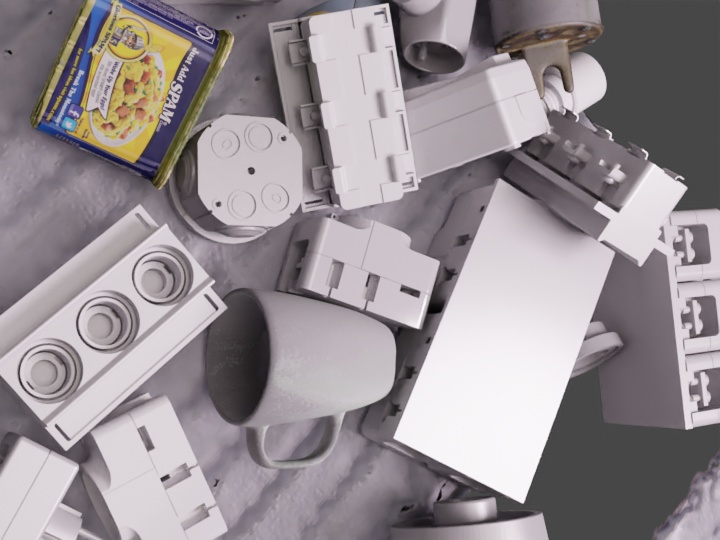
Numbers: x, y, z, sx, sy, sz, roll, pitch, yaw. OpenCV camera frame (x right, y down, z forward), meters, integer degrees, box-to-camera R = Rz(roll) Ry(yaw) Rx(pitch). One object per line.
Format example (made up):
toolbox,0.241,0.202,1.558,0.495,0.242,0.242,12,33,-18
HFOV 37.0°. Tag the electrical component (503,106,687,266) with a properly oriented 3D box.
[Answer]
electrical component,0.160,-0.061,0.733,0.079,0.121,0.063,27,102,-32

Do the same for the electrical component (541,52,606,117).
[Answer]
electrical component,0.145,-0.129,0.788,0.078,0.040,0.040,-33,100,-24

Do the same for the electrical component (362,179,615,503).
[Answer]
electrical component,0.086,0.048,0.733,0.105,0.060,0.186,30,74,-21

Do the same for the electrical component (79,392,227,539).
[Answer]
electrical component,-0.126,0.125,0.629,0.056,0.050,0.089,-26,97,-26

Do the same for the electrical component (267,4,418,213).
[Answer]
electrical component,-0.007,-0.102,0.682,0.079,0.063,0.121,-12,102,-10

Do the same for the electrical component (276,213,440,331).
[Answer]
electrical component,0.000,0.000,0.701,0.089,0.050,0.055,20,78,-23

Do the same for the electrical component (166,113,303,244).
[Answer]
electrical component,-0.076,-0.058,0.669,0.080,0.051,0.080,2,85,-26

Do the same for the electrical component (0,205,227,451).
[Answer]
electrical component,-0.150,0.032,0.617,0.121,0.063,0.078,-43,99,-23

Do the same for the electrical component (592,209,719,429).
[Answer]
electrical component,0.222,0.035,0.783,0.062,0.089,0.150,-5,88,-26

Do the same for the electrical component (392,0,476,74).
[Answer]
electrical component,0.046,-0.185,0.727,0.079,0.044,0.077,31,63,-44

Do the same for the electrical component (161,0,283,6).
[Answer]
electrical component,-0.092,-0.200,0.659,0.113,0.078,0.057,-6,91,-26

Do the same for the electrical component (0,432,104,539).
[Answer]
electrical component,-0.181,0.145,0.602,0.076,0.047,0.083,32,73,-20

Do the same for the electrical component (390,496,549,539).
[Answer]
electrical component,0.070,0.178,0.691,0.108,0.108,0.060,-1,80,-26

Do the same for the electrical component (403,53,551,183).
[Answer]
electrical component,0.067,-0.102,0.723,0.062,0.096,0.061,-27,98,-55
